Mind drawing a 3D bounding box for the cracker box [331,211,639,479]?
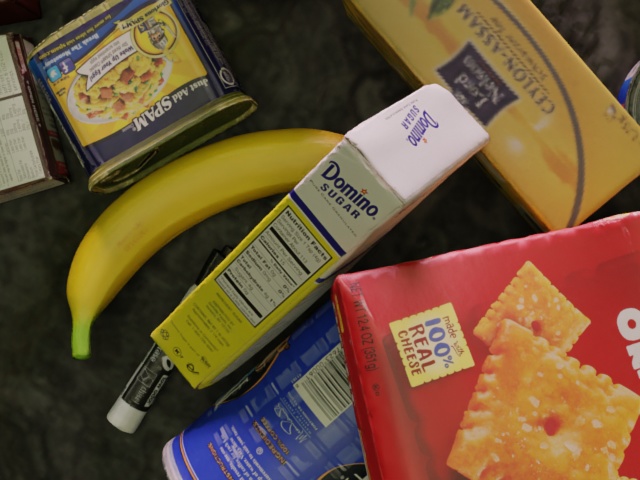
[{"bbox_3d":[0.124,0.076,0.466,0.213,0.072,0.164,-11,83,-2],"label":"cracker box"}]

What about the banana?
[{"bbox_3d":[-0.069,-0.014,0.595,0.198,0.037,0.069,-35,81,2],"label":"banana"}]

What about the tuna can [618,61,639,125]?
[{"bbox_3d":[0.205,-0.069,0.575,0.086,0.033,0.086,0,92,5],"label":"tuna can"}]

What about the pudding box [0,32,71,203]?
[{"bbox_3d":[-0.210,-0.061,0.608,0.113,0.039,0.090,-15,91,6],"label":"pudding box"}]

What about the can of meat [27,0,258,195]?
[{"bbox_3d":[-0.099,-0.086,0.588,0.102,0.057,0.084,-29,87,5],"label":"can of meat"}]

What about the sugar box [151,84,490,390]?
[{"bbox_3d":[-0.004,0.000,0.523,0.048,0.093,0.176,48,129,5],"label":"sugar box"}]

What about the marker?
[{"bbox_3d":[-0.082,0.055,0.609,0.020,0.020,0.121,33,93,3],"label":"marker"}]

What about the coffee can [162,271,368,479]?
[{"bbox_3d":[0.003,0.100,0.561,0.140,0.103,0.103,-42,88,4],"label":"coffee can"}]

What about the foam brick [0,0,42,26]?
[{"bbox_3d":[-0.204,-0.147,0.598,0.078,0.051,0.053,-11,90,5],"label":"foam brick"}]
